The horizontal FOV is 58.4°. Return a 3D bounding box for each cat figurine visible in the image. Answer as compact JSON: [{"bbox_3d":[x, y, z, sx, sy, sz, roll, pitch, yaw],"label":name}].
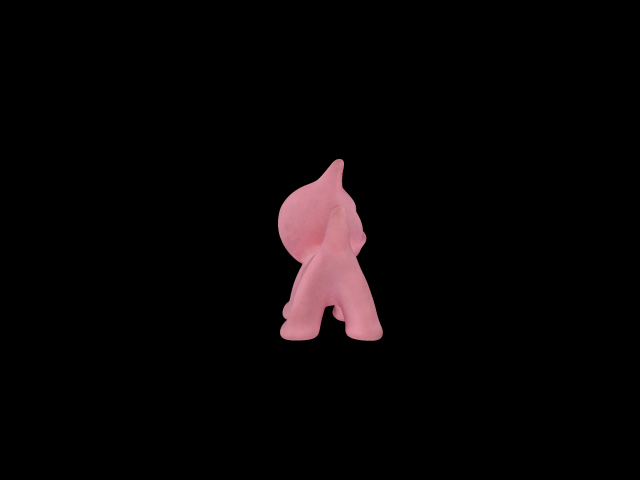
[{"bbox_3d":[0.004,0.001,0.400,0.067,0.118,0.127,0,4,-6],"label":"cat figurine"}]
